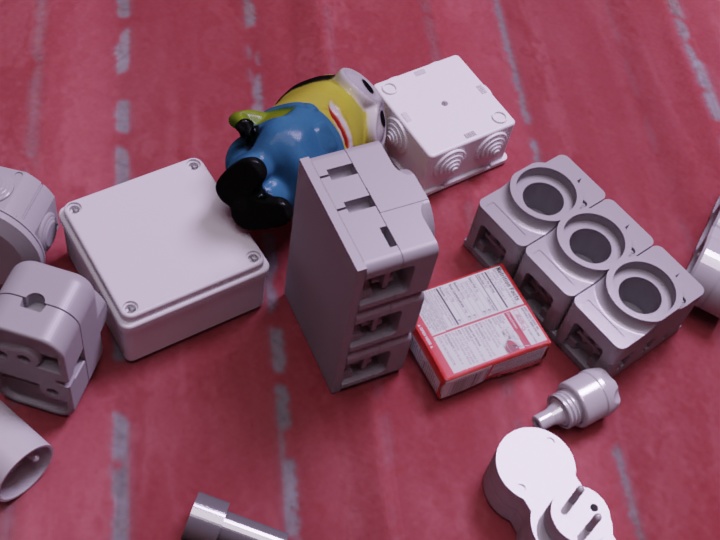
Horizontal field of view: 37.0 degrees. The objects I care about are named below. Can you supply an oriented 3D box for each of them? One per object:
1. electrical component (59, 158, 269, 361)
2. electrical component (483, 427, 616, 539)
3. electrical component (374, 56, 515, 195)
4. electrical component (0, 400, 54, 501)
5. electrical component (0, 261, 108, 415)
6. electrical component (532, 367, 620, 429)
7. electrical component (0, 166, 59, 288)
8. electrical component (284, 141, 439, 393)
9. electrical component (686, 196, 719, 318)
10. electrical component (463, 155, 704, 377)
[{"bbox_3d":[-0.135,-0.009,0.744,0.109,0.056,0.108,-24,62,-23],"label":"electrical component"},{"bbox_3d":[0.130,0.156,0.660,0.052,0.073,0.138,-19,60,-20],"label":"electrical component"},{"bbox_3d":[0.063,-0.117,0.854,0.100,0.048,0.099,-24,62,-23],"label":"electrical component"},{"bbox_3d":[-0.233,0.099,0.661,0.081,0.043,0.043,37,58,16],"label":"electrical component"},{"bbox_3d":[-0.196,0.040,0.675,0.054,0.095,0.059,16,55,3],"label":"electrical component"},{"bbox_3d":[0.145,0.092,0.731,0.061,0.035,0.035,-23,62,-21],"label":"electrical component"},{"bbox_3d":[-0.246,-0.029,0.727,0.080,0.080,0.051,14,50,1],"label":"electrical component"},{"bbox_3d":[0.000,0.000,0.701,0.062,0.150,0.089,-17,60,-19],"label":"electrical component"},{"bbox_3d":[0.300,-0.016,0.819,0.074,0.052,0.138,28,55,10],"label":"electrical component"},{"bbox_3d":[0.162,-0.005,0.784,0.089,0.061,0.150,-30,65,-26],"label":"electrical component"}]
